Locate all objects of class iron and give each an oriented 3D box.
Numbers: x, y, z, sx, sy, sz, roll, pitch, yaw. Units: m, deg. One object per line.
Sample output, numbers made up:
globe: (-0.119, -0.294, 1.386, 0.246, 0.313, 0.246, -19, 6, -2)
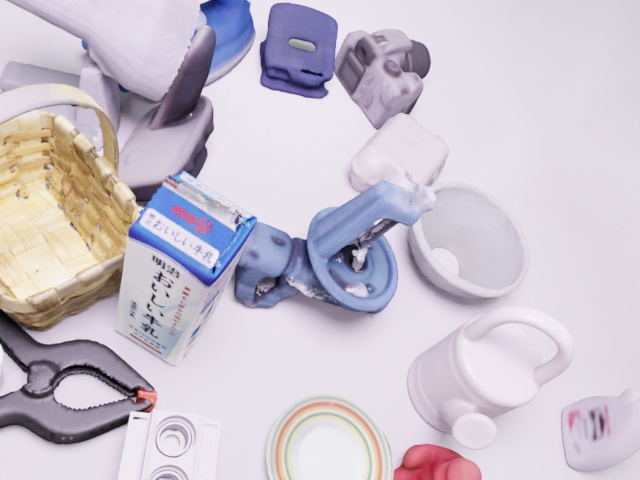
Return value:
iron: (-0.167, -0.289, 0.742, 0.259, 0.141, 0.118, -35, 77, -35)

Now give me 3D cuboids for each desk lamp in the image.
desk lamp: (-0.243, -0.195, 0.605, 0.204, 0.213, 0.118, 9, 56, -17)

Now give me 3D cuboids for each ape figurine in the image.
ape figurine: (0.123, 0.235, 0.562, 0.076, 0.092, 0.077, 0, 59, -23)

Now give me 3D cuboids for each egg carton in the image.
egg carton: (0.110, -0.106, 0.788, 0.107, 0.069, 0.150, 37, 53, 3)

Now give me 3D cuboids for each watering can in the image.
watering can: (0.176, 0.133, 0.585, 0.101, 0.194, 0.173, 17, 54, -12)

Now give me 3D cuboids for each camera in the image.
camera: (0.115, -0.260, 0.868, 0.137, 0.100, 0.143, -20, 69, -32)

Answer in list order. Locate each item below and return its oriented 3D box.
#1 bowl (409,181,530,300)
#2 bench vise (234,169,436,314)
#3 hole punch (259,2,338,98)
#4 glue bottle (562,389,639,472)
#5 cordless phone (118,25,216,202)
bowl: (0.179, 0.011, 0.739, 0.168, 0.074, 0.167, 11, 56, -16)
bench vise: (0.008, 0.012, 0.575, 0.208, 0.219, 0.121, -5, 61, -25)
hole punch: (-0.028, -0.271, 0.821, 0.109, 0.091, 0.101, 7, 57, -19)
glue bottle: (0.334, 0.198, 0.623, 0.037, 0.173, 0.078, 15, 55, -13)
cordless phone: (-0.162, -0.131, 0.616, 0.094, 0.185, 0.147, 19, 54, -10)
